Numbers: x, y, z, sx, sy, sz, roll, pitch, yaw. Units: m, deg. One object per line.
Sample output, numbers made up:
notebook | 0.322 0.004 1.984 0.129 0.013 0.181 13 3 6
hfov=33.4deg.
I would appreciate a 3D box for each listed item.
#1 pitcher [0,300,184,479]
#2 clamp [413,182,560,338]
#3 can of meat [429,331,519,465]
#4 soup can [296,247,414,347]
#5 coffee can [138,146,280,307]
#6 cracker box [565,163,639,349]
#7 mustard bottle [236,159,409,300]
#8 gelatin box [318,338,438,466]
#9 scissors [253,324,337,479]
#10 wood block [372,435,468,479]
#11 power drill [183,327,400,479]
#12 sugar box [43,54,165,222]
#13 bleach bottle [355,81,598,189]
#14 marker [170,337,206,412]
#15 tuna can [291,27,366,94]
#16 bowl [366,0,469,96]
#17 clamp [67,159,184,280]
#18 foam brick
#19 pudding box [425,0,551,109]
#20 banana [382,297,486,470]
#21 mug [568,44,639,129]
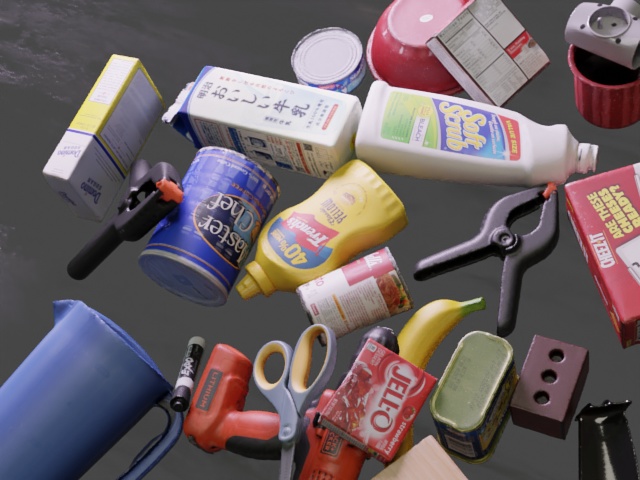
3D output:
pitcher | -0.262 0.193 1.052 0.242 0.145 0.149 -48 39 -11
clamp | 0.192 0.017 1.080 0.171 0.039 0.120 -41 67 -7
can of meat | 0.144 0.145 0.987 0.057 0.084 0.102 20 67 24
soup can | 0.035 0.058 1.078 0.102 0.068 0.068 -24 57 0
coffee can | -0.117 -0.014 1.142 0.103 0.103 0.140 15 64 23
cracker box | 0.365 -0.005 1.025 0.214 0.072 0.164 -18 56 6
mustard bottle | -0.008 0.001 1.130 0.191 0.058 0.096 -36 59 -7
gelatin box | 0.052 0.143 0.951 0.073 0.030 0.089 31 67 8
scissors | -0.040 0.167 0.967 0.096 0.016 0.201 1 60 39
wood block | 0.127 0.281 0.906 0.090 0.090 0.206 -36 58 -8
power drill | -0.027 0.155 1.023 0.188 0.057 0.184 10 66 31
sugar box | -0.250 -0.119 1.248 0.048 0.093 0.176 16 64 25
bleach bottle | 0.170 -0.108 1.147 0.251 0.068 0.102 8 62 17
marker | -0.132 0.134 1.069 0.020 0.020 0.121 -11 23 8
tuna can | 0.011 -0.209 1.266 0.086 0.033 0.086 -7 58 11
bowl | 0.128 -0.243 1.242 0.162 0.055 0.162 -7 58 12
clamp | -0.204 -0.027 1.153 0.164 0.036 0.210 -61 22 -15
foam brick | 0.214 0.137 0.992 0.053 0.051 0.078 15 64 22
pudding box | 0.187 -0.209 1.183 0.090 0.039 0.113 -42 94 -11
banana | 0.090 0.133 1.027 0.070 0.037 0.197 10 68 46
mug | 0.324 -0.172 1.130 0.117 0.081 0.093 -2 59 14
